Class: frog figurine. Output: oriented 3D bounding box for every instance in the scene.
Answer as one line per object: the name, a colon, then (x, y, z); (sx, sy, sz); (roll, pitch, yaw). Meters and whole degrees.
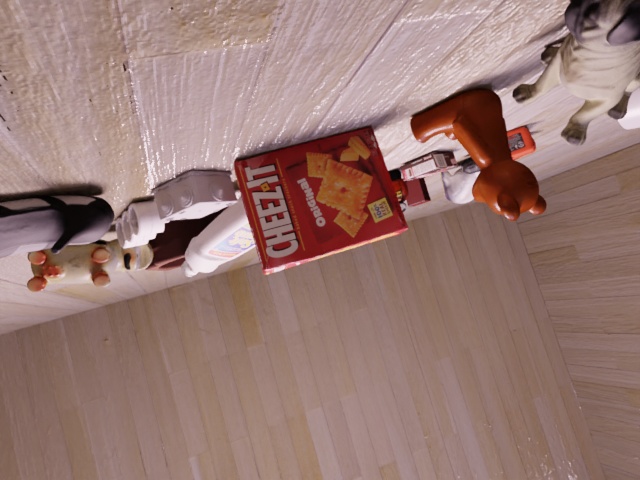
frog figurine: (0.413, -0.161, 1.387); (0.159, 0.124, 0.136); (-6, 160, 24)
